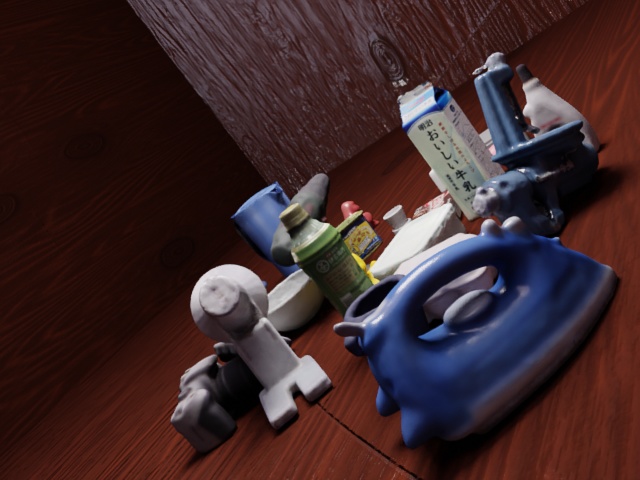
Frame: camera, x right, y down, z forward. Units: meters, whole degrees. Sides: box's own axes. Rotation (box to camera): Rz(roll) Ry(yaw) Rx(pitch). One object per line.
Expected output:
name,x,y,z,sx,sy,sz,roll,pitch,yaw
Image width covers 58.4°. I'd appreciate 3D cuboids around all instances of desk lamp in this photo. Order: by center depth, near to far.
desk lamp,-0.098,0.133,0.828,0.118,0.213,0.203,-39,10,-10

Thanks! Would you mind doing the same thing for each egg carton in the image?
egg carton,0.152,0.054,0.727,0.150,0.069,0.107,-32,11,30

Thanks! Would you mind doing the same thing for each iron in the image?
iron,0.141,0.060,0.521,0.258,0.141,0.118,-39,10,-8

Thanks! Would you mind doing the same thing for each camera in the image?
camera,-0.151,0.232,0.896,0.136,0.101,0.143,-35,10,16

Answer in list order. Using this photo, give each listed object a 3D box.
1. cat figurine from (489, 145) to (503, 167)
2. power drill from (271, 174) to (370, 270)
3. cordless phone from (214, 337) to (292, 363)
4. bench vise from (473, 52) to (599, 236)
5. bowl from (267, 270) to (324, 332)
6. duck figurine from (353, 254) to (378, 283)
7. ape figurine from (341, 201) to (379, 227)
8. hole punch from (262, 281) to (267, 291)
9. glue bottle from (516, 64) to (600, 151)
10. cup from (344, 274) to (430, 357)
cat figurine,0.298,-0.158,1.051,0.128,0.118,0.067,-38,10,-4
power drill,0.010,0.004,1.062,0.075,0.208,0.230,-29,13,39
cordless phone,-0.150,0.154,1.005,0.094,0.185,0.147,-45,12,-36
bench vise,0.257,-0.124,0.730,0.121,0.220,0.208,-28,14,45
bowl,-0.048,0.124,1.106,0.167,0.075,0.167,-36,10,8
duck figurine,0.069,0.060,0.949,0.077,0.086,0.105,-27,14,46
ape figurine,0.088,-0.056,1.412,0.076,0.092,0.077,-38,10,-2
hole punch,-0.147,0.154,1.277,0.101,0.091,0.108,-44,12,-35
glue bottle,0.347,-0.192,0.869,0.078,0.173,0.037,-30,13,38
cup,0.082,0.108,0.650,0.091,0.095,0.118,-27,14,47
